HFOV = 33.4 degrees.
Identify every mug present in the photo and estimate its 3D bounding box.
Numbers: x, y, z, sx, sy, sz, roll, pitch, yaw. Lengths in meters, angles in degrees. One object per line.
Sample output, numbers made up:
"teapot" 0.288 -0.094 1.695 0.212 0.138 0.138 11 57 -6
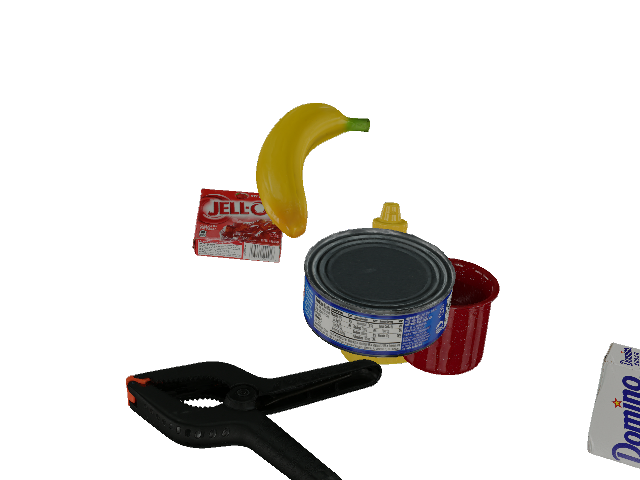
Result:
"mug" 0.115 0.068 1.021 0.093 0.081 0.117 -2 29 -11

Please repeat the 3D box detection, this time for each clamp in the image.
"clamp" -0.055 0.134 0.877 0.210 0.036 0.164 11 31 17

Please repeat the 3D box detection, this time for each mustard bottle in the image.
"mustard bottle" 0.077 0.050 1.268 0.096 0.192 0.058 0 14 -13

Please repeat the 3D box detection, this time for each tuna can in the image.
"tuna can" 0.033 0.029 0.610 0.086 0.034 0.086 2 32 -2

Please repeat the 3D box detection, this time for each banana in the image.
"banana" -0.016 -0.069 0.878 0.070 0.037 0.197 13 37 13

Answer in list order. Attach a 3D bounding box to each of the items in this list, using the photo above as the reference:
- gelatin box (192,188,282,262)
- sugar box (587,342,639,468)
"gelatin box" -0.083 -0.017 1.095 0.089 0.073 0.030 5 -43 -2
"sugar box" 0.313 0.153 0.869 0.176 0.093 0.048 13 24 20
